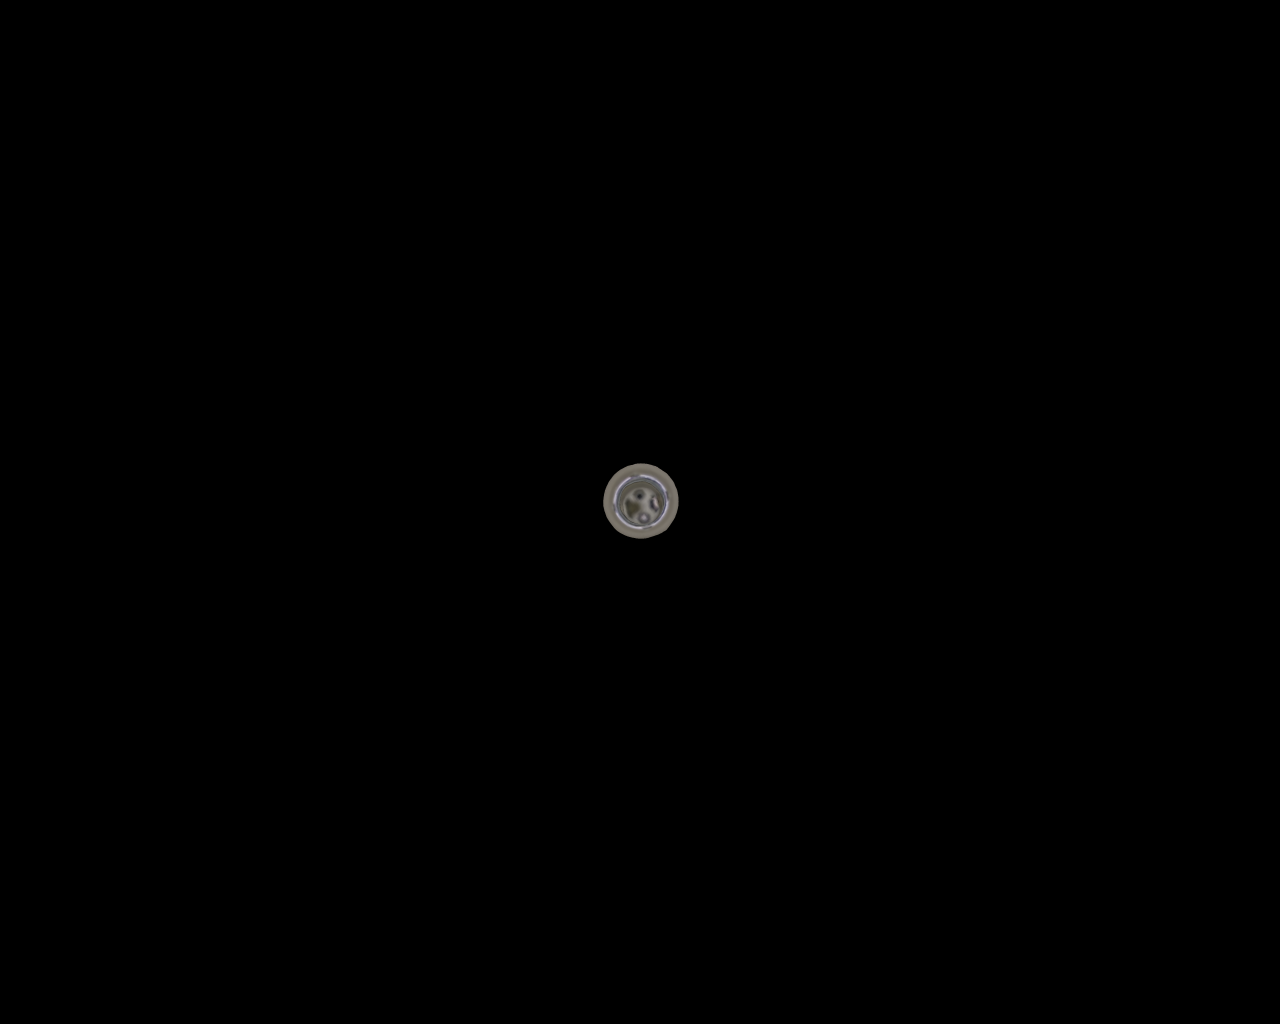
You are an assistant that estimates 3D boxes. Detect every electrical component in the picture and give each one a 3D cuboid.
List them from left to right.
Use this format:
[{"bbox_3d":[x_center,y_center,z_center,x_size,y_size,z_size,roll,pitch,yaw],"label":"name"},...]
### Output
[{"bbox_3d":[0.001,-0.003,0.650,0.044,0.044,0.065,0,-8,0],"label":"electrical component"}]
